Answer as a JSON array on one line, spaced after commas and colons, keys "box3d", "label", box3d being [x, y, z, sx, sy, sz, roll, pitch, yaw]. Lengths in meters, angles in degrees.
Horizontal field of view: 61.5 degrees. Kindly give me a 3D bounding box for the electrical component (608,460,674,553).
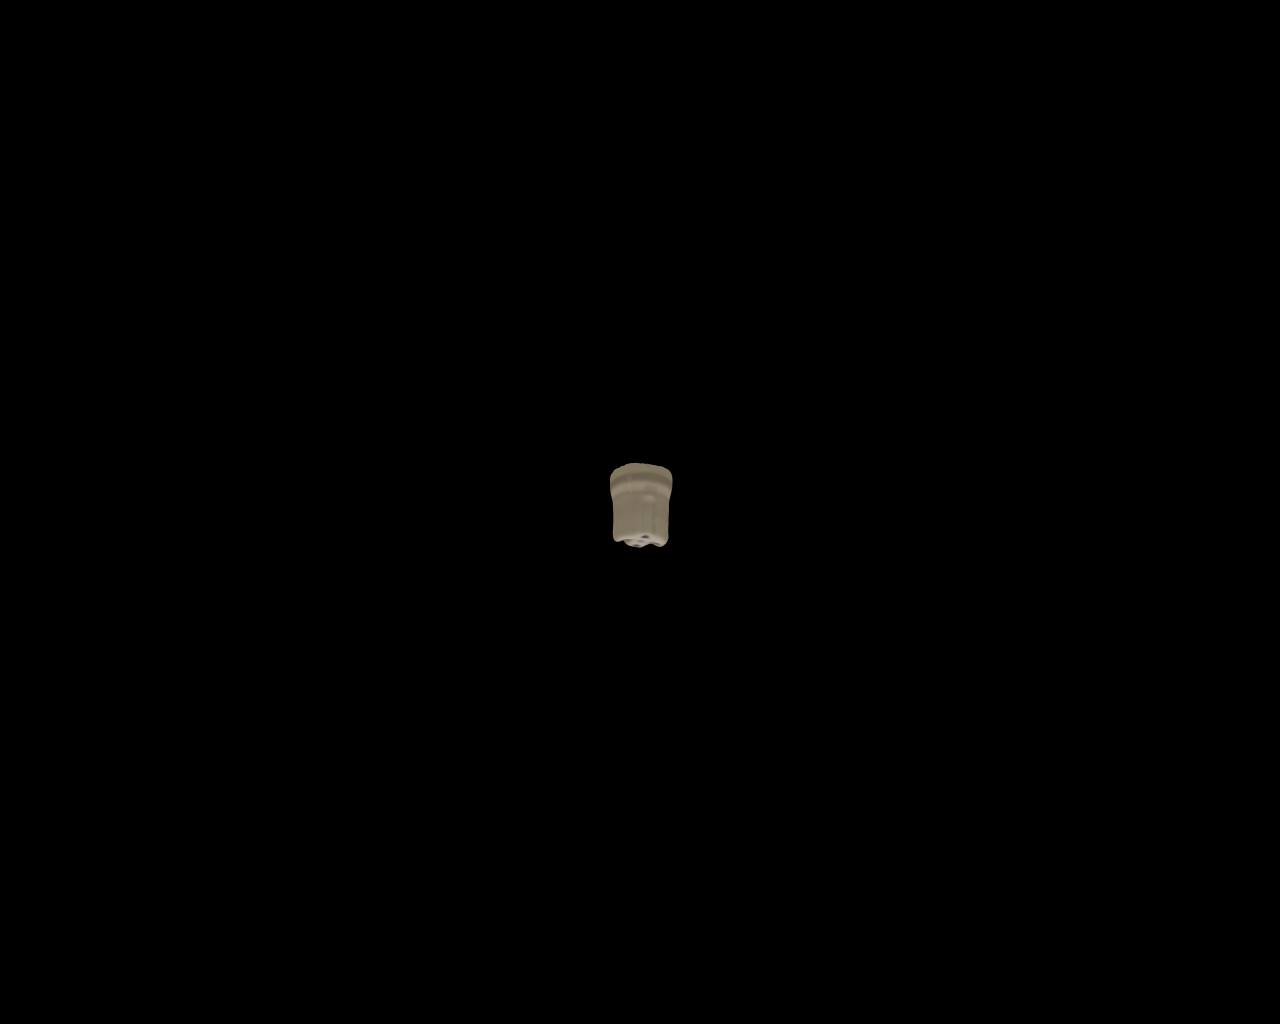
[{"box3d": [0.001, -0.003, 0.650, 0.040, 0.046, 0.040, 0, -22, 0], "label": "electrical component"}]
